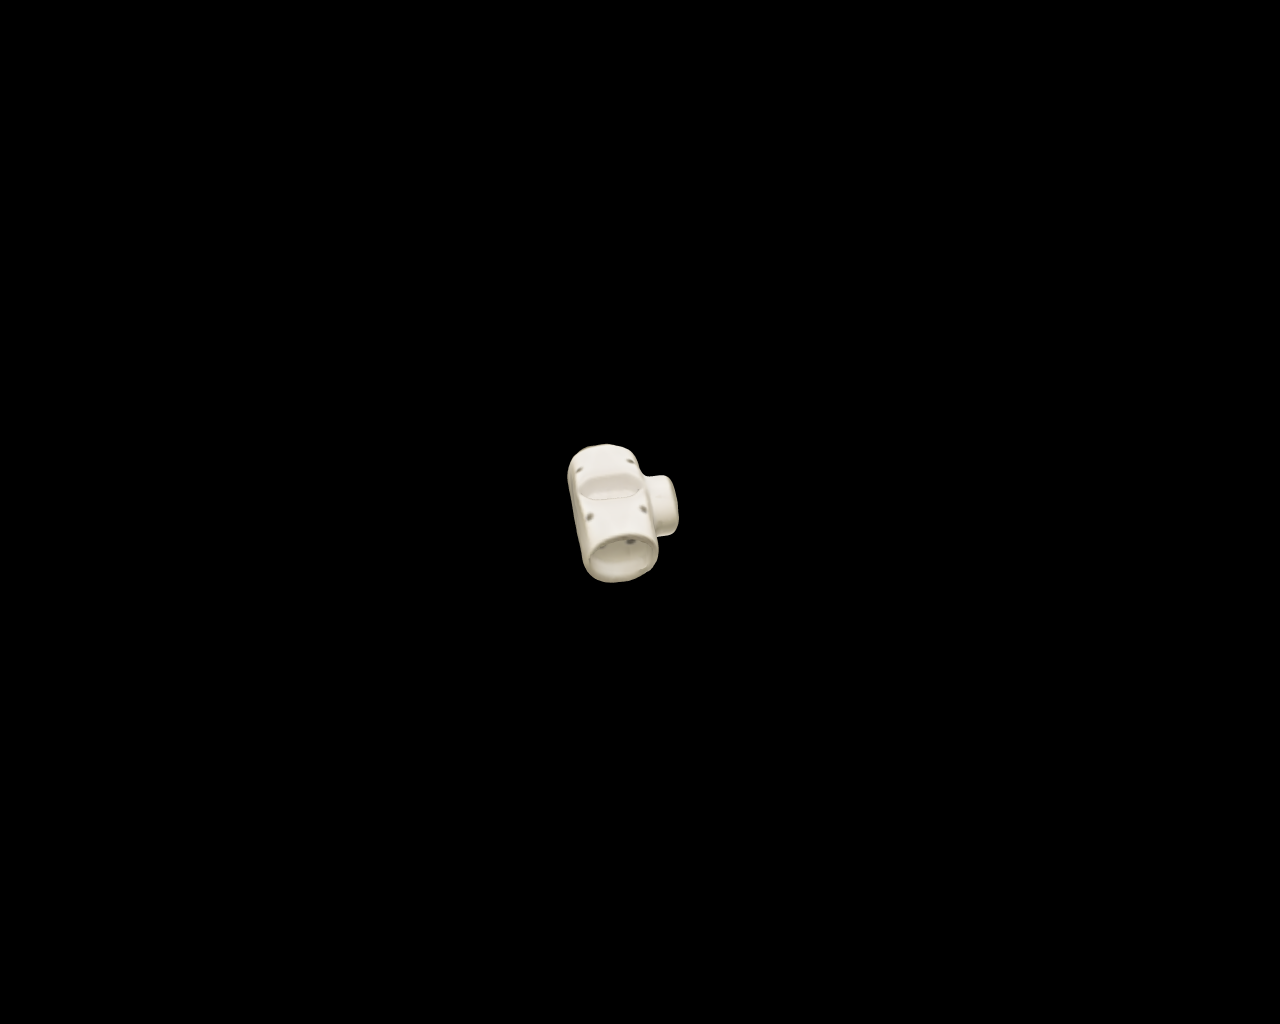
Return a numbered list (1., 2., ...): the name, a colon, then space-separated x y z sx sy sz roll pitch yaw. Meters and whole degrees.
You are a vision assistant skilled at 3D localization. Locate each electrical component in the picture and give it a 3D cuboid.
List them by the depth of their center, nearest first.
1. electrical component: 0.001 -0.003 0.650 0.079 0.077 0.043 -7 -43 -7
